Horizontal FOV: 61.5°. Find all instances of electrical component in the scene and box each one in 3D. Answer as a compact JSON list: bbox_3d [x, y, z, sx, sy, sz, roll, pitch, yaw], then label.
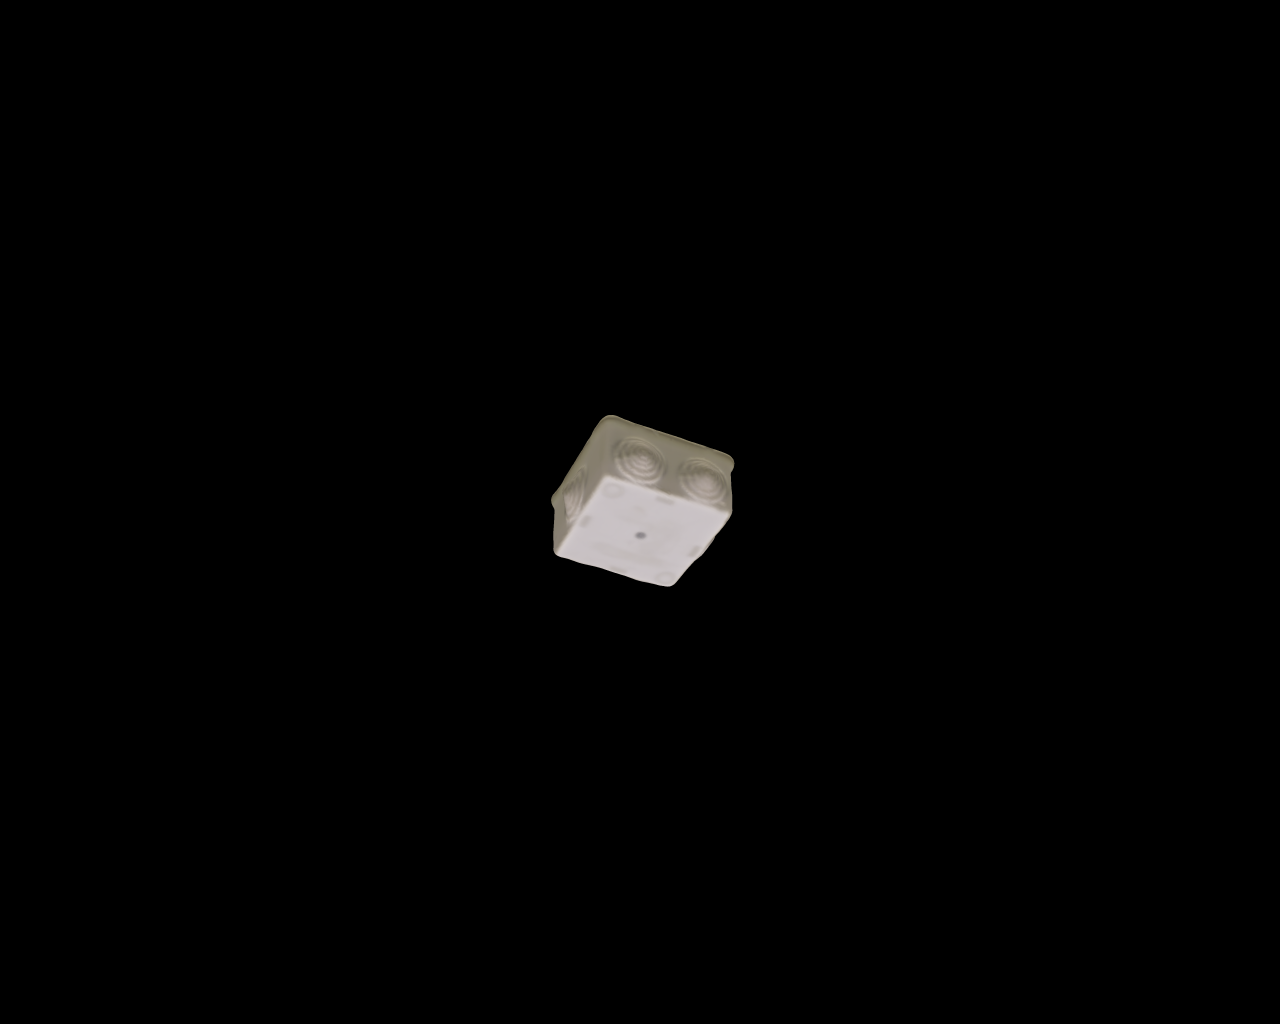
[{"bbox_3d":[0.001,-0.003,0.650,0.100,0.048,0.099,18,-44,-19],"label":"electrical component"}]
